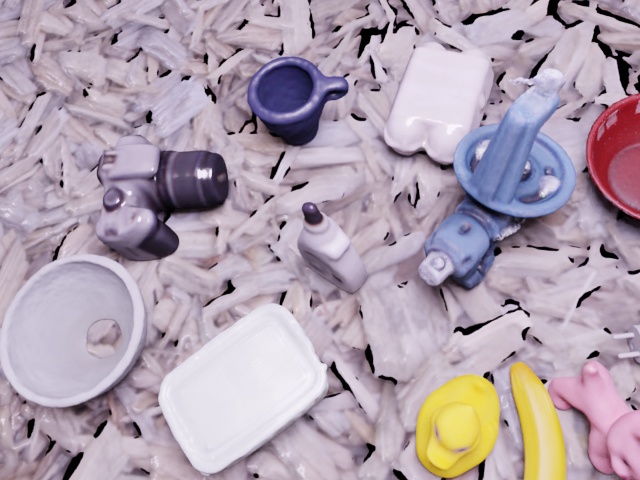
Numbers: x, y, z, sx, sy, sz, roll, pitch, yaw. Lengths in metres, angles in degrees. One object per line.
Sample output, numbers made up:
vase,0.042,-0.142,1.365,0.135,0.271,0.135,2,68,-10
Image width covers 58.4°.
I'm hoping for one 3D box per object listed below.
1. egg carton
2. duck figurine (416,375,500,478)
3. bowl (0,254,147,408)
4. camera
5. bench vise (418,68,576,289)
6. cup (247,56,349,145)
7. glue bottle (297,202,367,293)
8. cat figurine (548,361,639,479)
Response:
egg carton,0.142,-0.163,0.680,0.107,0.069,0.150,15,72,15
duck figurine,0.132,0.174,0.543,0.077,0.086,0.105,31,77,19
bowl,-0.262,0.105,0.643,0.167,0.075,0.167,-3,69,9
camera,-0.185,-0.059,0.679,0.136,0.101,0.143,-3,69,9
bench vise,0.178,-0.046,0.547,0.121,0.220,0.207,18,73,16
cup,-0.020,-0.161,0.693,0.117,0.095,0.091,-8,68,7
glue bottle,0.005,0.002,0.584,0.078,0.173,0.037,34,78,20
cat figurine,0.271,0.164,0.506,0.067,0.118,0.127,-30,67,-2
